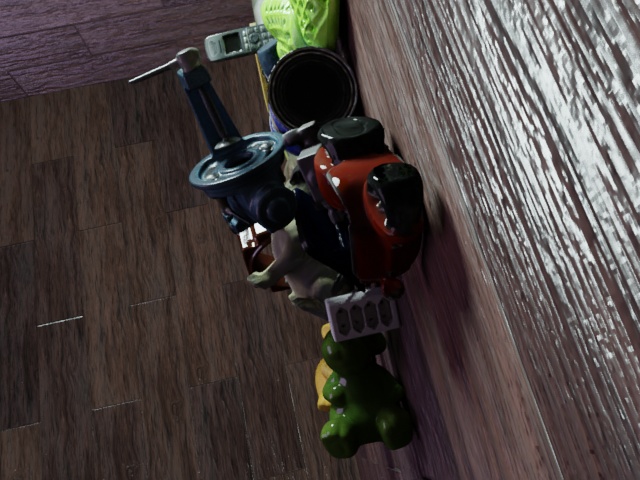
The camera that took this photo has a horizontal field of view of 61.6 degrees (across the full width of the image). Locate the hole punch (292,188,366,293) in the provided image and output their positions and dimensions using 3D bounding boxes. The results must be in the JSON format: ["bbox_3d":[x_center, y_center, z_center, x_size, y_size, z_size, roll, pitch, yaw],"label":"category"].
[{"bbox_3d":[0.037,-0.024,0.655,0.115,0.092,0.142,34,-152,-44],"label":"hole punch"}]

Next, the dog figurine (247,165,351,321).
[{"bbox_3d":[0.004,0.004,0.760,0.190,0.172,0.121,-61,15,-3],"label":"dog figurine"}]

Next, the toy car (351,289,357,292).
[{"bbox_3d":[0.048,0.125,1.056,0.202,0.056,0.073,-123,21,-81],"label":"toy car"}]

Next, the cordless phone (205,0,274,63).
[{"bbox_3d":[-0.124,-0.395,0.968,0.089,0.184,0.146,-88,-14,-87],"label":"cordless phone"}]

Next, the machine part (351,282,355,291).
[{"bbox_3d":[0.042,0.021,0.965,0.084,0.039,0.138,-98,-2,-48],"label":"machine part"}]

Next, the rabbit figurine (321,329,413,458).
[{"bbox_3d":[0.058,0.183,0.741,0.159,0.121,0.170,-67,-36,-65],"label":"rabbit figurine"}]

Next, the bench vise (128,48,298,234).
[{"bbox_3d":[-0.111,-0.112,0.644,0.240,0.129,0.224,66,173,-31],"label":"bench vise"}]

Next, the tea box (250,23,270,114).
[{"bbox_3d":[-0.077,-0.352,1.081,0.068,0.098,0.169,-107,4,-57],"label":"tea box"}]

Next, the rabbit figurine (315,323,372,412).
[{"bbox_3d":[0.060,0.238,1.053,0.173,0.122,0.162,107,163,-53],"label":"rabbit figurine"}]

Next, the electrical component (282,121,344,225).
[{"bbox_3d":[-0.003,-0.073,0.579,0.102,0.045,0.078,62,-155,-26],"label":"electrical component"}]

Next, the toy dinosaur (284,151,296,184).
[{"bbox_3d":[-0.032,-0.120,1.181,0.471,0.105,0.198,114,152,-68],"label":"toy dinosaur"}]

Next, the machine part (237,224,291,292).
[{"bbox_3d":[-0.050,0.008,1.040,0.201,0.201,0.087,83,171,-54],"label":"machine part"}]

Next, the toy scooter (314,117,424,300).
[{"bbox_3d":[0.047,-0.026,0.483,0.184,0.075,0.135,-116,13,-57],"label":"toy scooter"}]

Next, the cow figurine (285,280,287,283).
[{"bbox_3d":[-0.002,-0.003,0.858,0.085,0.127,0.194,-103,4,-73],"label":"cow figurine"}]

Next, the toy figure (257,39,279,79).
[{"bbox_3d":[-0.042,-0.253,0.883,0.154,0.058,0.064,53,-127,-28],"label":"toy figure"}]
